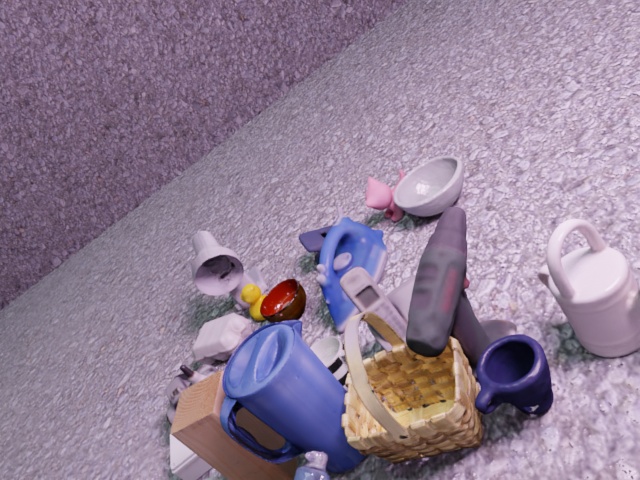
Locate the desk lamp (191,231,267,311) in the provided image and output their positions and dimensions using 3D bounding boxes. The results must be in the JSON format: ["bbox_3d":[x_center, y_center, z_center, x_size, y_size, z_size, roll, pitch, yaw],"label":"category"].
[{"bbox_3d":[-0.238,0.079,1.442,0.118,0.214,0.202,-39,26,1],"label":"desk lamp"}]

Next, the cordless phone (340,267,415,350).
[{"bbox_3d":[0.130,0.098,0.968,0.147,0.185,0.094,-40,26,-1],"label":"cordless phone"}]

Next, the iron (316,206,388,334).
[{"bbox_3d":[0.045,0.053,1.198,0.118,0.142,0.258,-18,34,37],"label":"iron"}]

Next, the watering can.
[{"bbox_3d":[0.355,0.053,0.735,0.172,0.194,0.101,-11,38,44],"label":"watering can"}]

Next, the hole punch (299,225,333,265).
[{"bbox_3d":[0.013,0.005,1.373,0.101,0.091,0.108,-39,26,0],"label":"hole punch"}]

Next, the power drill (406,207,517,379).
[{"bbox_3d":[0.208,0.094,0.846,0.075,0.209,0.230,-11,38,44],"label":"power drill"}]

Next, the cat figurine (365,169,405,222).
[{"bbox_3d":[0.159,-0.108,1.329,0.128,0.118,0.067,-42,26,-5],"label":"cat figurine"}]

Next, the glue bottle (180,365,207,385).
[{"bbox_3d":[-0.211,0.296,1.113,0.037,0.173,0.078,-47,27,-15],"label":"glue bottle"}]

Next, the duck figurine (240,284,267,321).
[{"bbox_3d":[-0.148,0.141,1.373,0.104,0.086,0.077,-12,37,43],"label":"duck figurine"}]

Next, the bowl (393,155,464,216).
[{"bbox_3d":[0.249,-0.106,1.257,0.167,0.075,0.167,-30,28,18],"label":"bowl"}]

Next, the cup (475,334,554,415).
[{"bbox_3d":[0.258,0.196,0.751,0.118,0.095,0.091,-47,27,-14],"label":"cup"}]

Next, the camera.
[{"bbox_3d":[-0.275,0.324,1.234,0.143,0.101,0.136,-45,27,-11],"label":"camera"}]

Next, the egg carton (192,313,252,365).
[{"bbox_3d":[-0.231,0.235,1.352,0.150,0.069,0.107,-23,31,30],"label":"egg carton"}]

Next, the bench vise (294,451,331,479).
[{"bbox_3d":[-0.068,0.369,0.761,0.121,0.220,0.207,-22,31,31],"label":"bench vise"}]
